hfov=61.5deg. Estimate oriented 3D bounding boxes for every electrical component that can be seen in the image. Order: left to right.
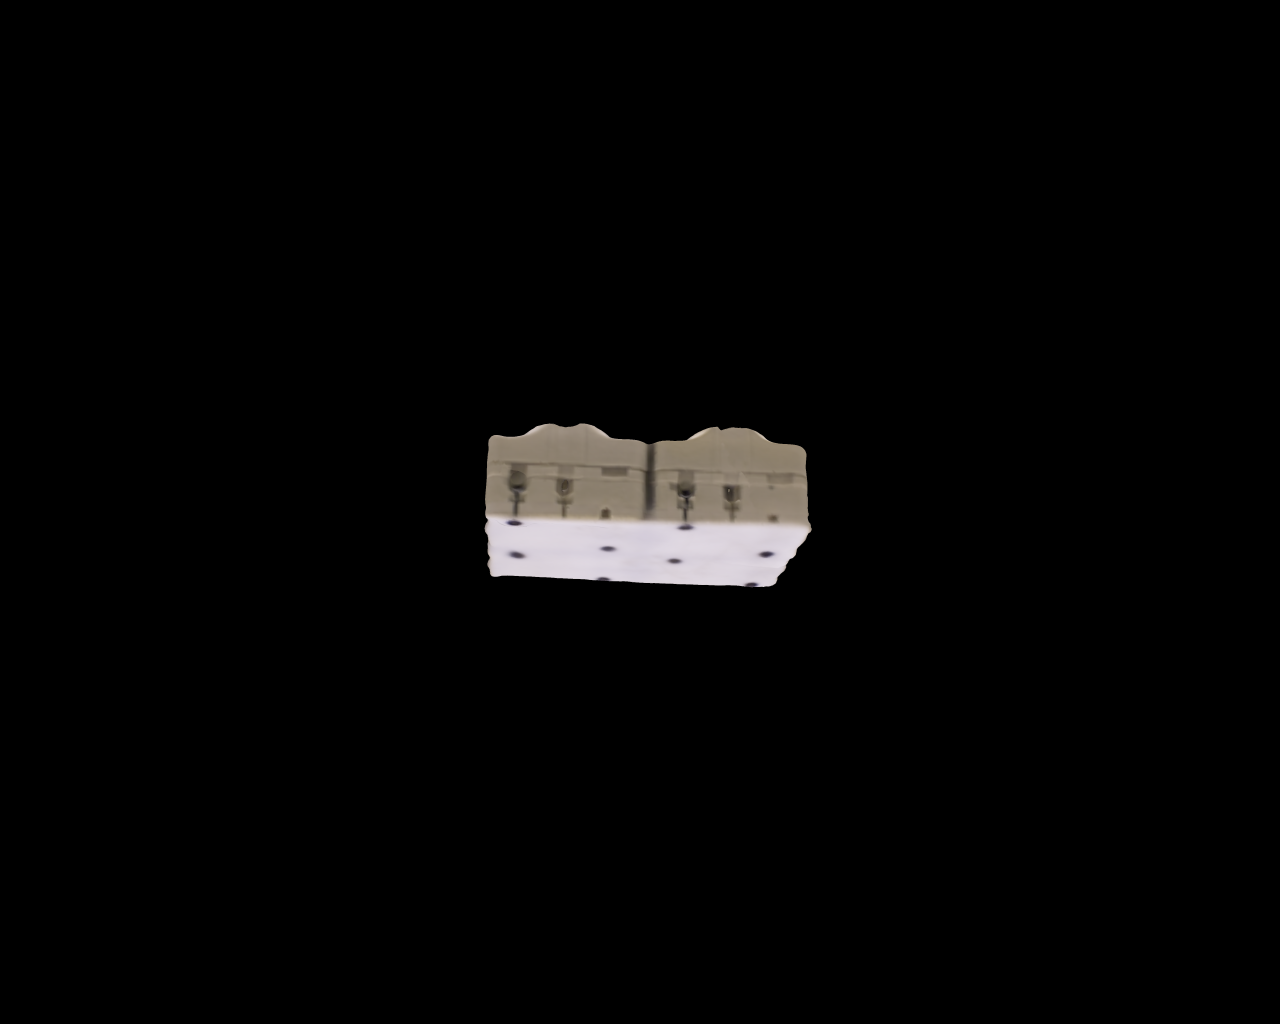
[{"bbox_3d":[0.001,-0.003,0.650,0.186,0.060,0.105,2,-23,-5],"label":"electrical component"}]
